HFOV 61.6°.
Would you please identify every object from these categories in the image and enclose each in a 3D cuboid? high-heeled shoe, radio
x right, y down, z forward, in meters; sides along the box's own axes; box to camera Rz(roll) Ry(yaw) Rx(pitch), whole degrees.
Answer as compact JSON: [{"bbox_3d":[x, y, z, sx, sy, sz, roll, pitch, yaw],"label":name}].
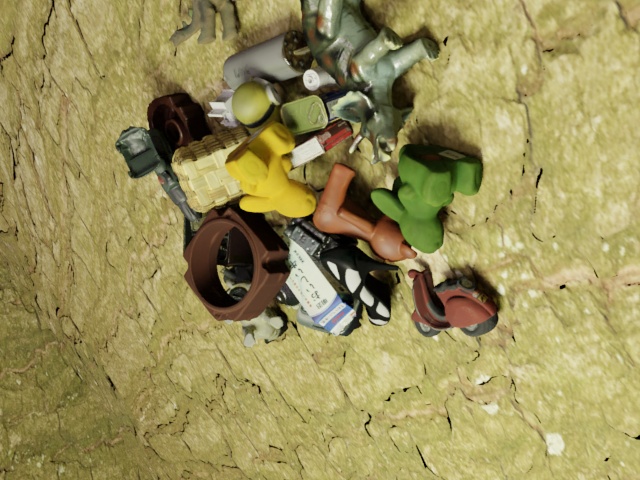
[{"bbox_3d":[0.066,0.097,1.021,0.145,0.086,0.248,5,141,0],"label":"high-heeled shoe"},{"bbox_3d":[-0.239,-0.008,1.252,0.230,0.073,0.131,4,91,51],"label":"radio"}]

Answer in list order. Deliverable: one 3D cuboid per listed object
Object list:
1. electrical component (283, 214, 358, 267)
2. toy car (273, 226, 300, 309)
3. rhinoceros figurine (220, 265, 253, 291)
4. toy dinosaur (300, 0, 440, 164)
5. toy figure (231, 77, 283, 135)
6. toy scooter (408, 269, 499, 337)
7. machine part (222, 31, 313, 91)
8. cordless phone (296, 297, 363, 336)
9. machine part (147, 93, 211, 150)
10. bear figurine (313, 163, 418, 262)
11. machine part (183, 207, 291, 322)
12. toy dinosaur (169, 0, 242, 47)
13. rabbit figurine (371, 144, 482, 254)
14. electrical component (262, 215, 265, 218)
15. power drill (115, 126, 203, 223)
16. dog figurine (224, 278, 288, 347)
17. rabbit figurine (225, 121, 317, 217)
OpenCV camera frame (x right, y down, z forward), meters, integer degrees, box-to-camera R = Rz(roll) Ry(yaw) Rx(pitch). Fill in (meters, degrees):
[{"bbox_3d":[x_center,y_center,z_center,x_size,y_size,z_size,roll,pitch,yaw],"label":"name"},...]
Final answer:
[{"bbox_3d":[-0.002,-0.003,1.044,0.115,0.134,0.058,37,105,20],"label":"electrical component"},{"bbox_3d":[-0.082,0.066,1.214,0.074,0.056,0.201,-17,104,29],"label":"toy car"},{"bbox_3d":[-0.181,0.093,1.320,0.112,0.073,0.190,49,136,-7],"label":"rhinoceros figurine"},{"bbox_3d":[0.041,-0.311,0.846,0.192,0.131,0.405,-39,80,47],"label":"toy dinosaur"},{"bbox_3d":[-0.103,-0.220,0.994,0.082,0.089,0.180,22,161,17],"label":"toy figure"},{"bbox_3d":[0.222,0.106,0.958,0.184,0.075,0.135,-17,101,51],"label":"toy scooter"},{"bbox_3d":[-0.098,-0.322,0.984,0.243,0.079,0.079,-1,113,42],"label":"machine part"},{"bbox_3d":[0.021,0.101,1.139,0.147,0.089,0.184,7,102,40],"label":"cordless phone"},{"bbox_3d":[-0.329,-0.255,1.250,0.180,0.056,0.179,22,127,33],"label":"machine part"},{"bbox_3d":[0.091,-0.042,0.973,0.196,0.120,0.132,20,86,2],"label":"bear figurine"},{"bbox_3d":[-0.173,0.048,1.082,0.202,0.087,0.201,47,113,22],"label":"machine part"},{"bbox_3d":[-0.156,-0.497,0.916,0.471,0.105,0.198,-31,89,43],"label":"toy dinosaur"},{"bbox_3d":[0.161,-0.060,0.876,0.159,0.121,0.170,27,127,37],"label":"rabbit figurine"},{"bbox_3d":[-0.153,-0.038,1.245,0.063,0.021,0.093,8,120,40],"label":"electrical component"},{"bbox_3d":[-0.339,-0.150,1.159,0.086,0.207,0.232,-30,81,9],"label":"power drill"},{"bbox_3d":[-0.155,0.167,1.277,0.190,0.121,0.172,86,161,-83],"label":"dog figurine"},{"bbox_3d":[-0.087,-0.099,0.960,0.173,0.122,0.162,40,144,-20],"label":"rabbit figurine"}]
